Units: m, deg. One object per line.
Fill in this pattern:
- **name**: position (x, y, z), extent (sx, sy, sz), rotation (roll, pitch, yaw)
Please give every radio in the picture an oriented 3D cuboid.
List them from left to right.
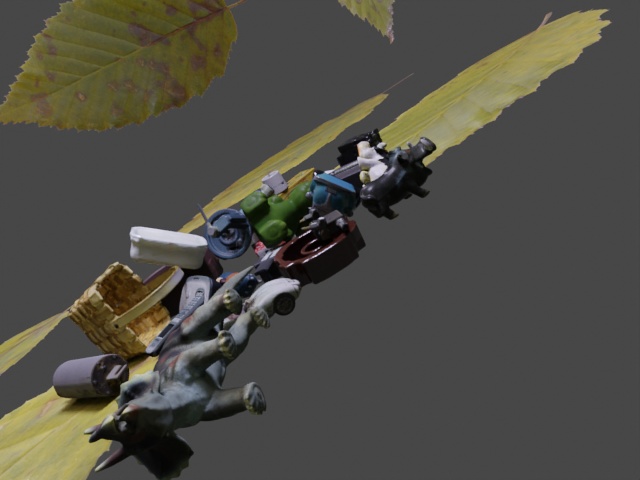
- **radio**: position (0.065, -0.137, 1.328), extent (0.230, 0.073, 0.131), rotation (-20, 20, 30)

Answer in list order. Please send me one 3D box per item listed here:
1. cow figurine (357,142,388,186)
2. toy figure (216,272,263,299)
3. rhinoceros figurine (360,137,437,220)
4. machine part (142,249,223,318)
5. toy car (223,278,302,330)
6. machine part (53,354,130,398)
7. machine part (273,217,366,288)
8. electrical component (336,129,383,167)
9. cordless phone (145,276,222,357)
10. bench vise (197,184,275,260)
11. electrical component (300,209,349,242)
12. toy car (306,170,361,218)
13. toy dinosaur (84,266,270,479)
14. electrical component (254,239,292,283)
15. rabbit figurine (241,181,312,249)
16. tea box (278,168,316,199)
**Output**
- **cow figurine**: position (0.132, -0.154, 1.160), extent (0.098, 0.068, 0.167), rotation (-13, 57, 9)
- **toy figure**: position (-0.165, 0.092, 1.079), extent (0.064, 0.057, 0.154), rotation (-14, 4, -28)
- **rhinoceros figurine**: position (0.157, -0.124, 1.062), extent (0.190, 0.112, 0.073), rotation (-42, 16, -11)
- **machine part**: position (-0.347, 0.106, 1.315), extent (0.201, 0.087, 0.201), rotation (-30, 16, 8)
- **toy car**: position (-0.120, 0.126, 0.902), extent (0.202, 0.056, 0.073), rotation (-34, 16, -9)
- **machine part**: position (-0.439, 0.262, 1.026), extent (0.243, 0.079, 0.079), rotation (-15, 22, 40)
- **machine part**: position (0.000, 0.022, 1.003), extent (0.179, 0.056, 0.179), rotation (-27, 17, 9)
- **electrical component**: position (0.111, -0.213, 1.401), extent (0.134, 0.114, 0.058), rotation (-16, 18, 43)
- **cordless phone**: position (-0.269, 0.156, 1.040), extent (0.184, 0.088, 0.147), rotation (-45, 21, -28)
- **bench vise**: position (-0.194, -0.039, 1.262), extent (0.223, 0.129, 0.240), rotation (-38, -5, 11)
- **electrical component**: position (0.006, -0.030, 0.972), extent (0.078, 0.045, 0.102), rotation (-29, 18, 3)
- **toy car**: position (0.026, -0.080, 1.113), extent (0.103, 0.109, 0.161), rotation (-65, -7, 5)
- **toy dinosaur**: position (-0.175, 0.170, 0.742), extent (0.192, 0.131, 0.405), rotation (-27, 16, 8)
- **electrical component**: position (-0.091, 0.051, 1.090), extent (0.075, 0.047, 0.119), rotation (-25, 17, 21)
- **rabbit figurine**: position (-0.064, -0.054, 1.180), extent (0.170, 0.121, 0.159), rotation (-34, -24, -8)
- **tea box**: position (-0.062, -0.106, 1.420), extent (0.068, 0.098, 0.169), rotation (-11, 24, 50)
